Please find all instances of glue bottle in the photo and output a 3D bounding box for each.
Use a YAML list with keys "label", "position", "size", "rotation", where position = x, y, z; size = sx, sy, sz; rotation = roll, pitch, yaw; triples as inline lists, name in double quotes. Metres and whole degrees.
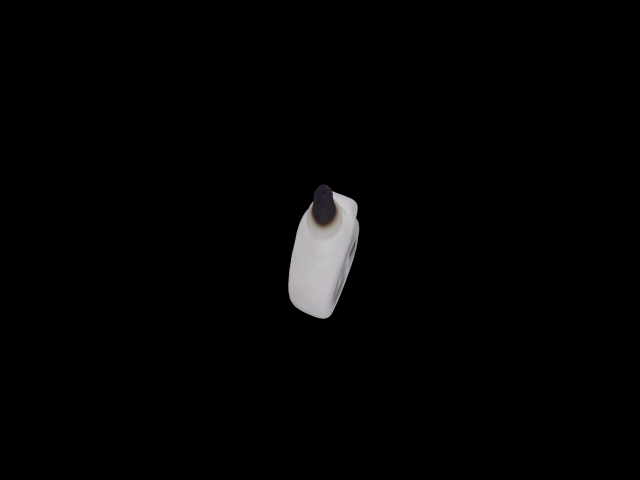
- label: "glue bottle"
  position: [0.004, 0.001, 0.400]
  size: [0.037, 0.173, 0.078]
  rotation: [21, 72, 8]
